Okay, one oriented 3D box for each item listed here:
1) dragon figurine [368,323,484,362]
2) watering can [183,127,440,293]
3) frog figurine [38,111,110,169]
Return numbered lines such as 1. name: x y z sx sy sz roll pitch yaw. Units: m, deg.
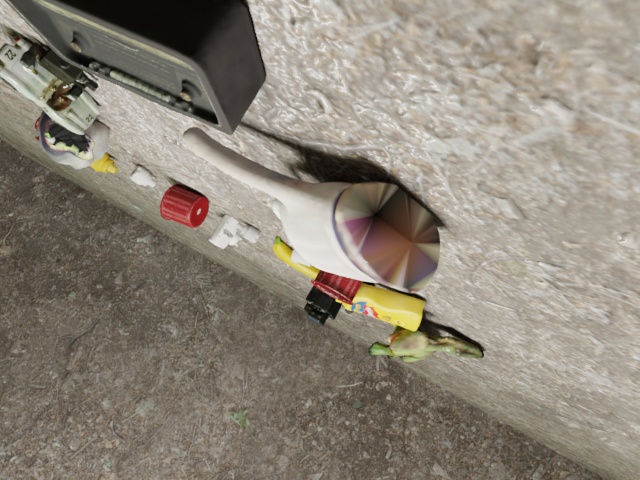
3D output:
1. dragon figurine: 0.260 0.247 1.194 0.243 0.123 0.407 9 172 43
2. watering can: 0.002 -0.031 0.620 0.344 0.105 0.224 35 166 -25
3. frog figurine: -0.497 -0.215 1.046 0.136 0.123 0.160 68 166 -12
